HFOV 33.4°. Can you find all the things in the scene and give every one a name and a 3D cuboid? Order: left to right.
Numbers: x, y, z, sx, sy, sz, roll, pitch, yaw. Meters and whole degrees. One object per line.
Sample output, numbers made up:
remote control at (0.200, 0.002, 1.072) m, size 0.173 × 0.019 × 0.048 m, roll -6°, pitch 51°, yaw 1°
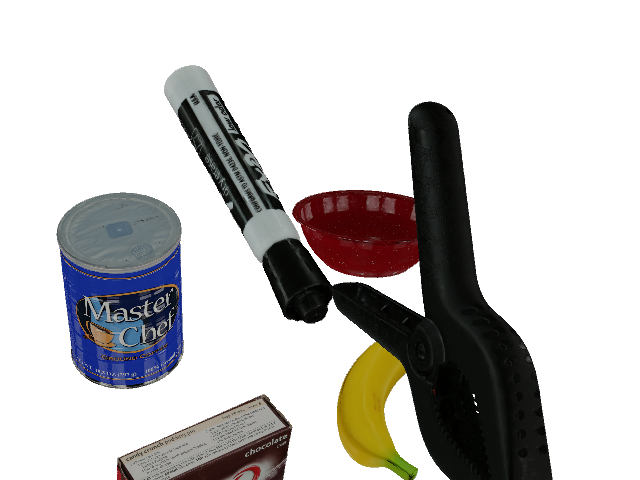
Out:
coffee can at (-0.172, 0.044, 0.931) m, size 0.103 × 0.140 × 0.103 m, roll 3°, pitch 39°, yaw -2°
pudding box at (-0.077, 0.159, 0.697) m, size 0.113 × 0.090 × 0.039 m, roll -22°, pitch 50°, yaw -31°
marker at (-0.027, -0.018, 0.383) m, size 0.020 × 0.121 × 0.020 m, roll -20°, pitch -35°, yaw -15°
bowl at (0.050, -0.003, 1.115) m, size 0.162 × 0.055 × 0.162 m, roll 2°, pitch 20°, yaw -1°
banana at (0.051, 0.123, 0.860) m, size 0.069 × 0.037 × 0.197 m, roll 20°, pitch 32°, yaw 0°
clamp at (0.067, 0.044, 0.543) m, size 0.036 × 0.165 × 0.210 m, roll -6°, pitch 45°, yaw -23°
